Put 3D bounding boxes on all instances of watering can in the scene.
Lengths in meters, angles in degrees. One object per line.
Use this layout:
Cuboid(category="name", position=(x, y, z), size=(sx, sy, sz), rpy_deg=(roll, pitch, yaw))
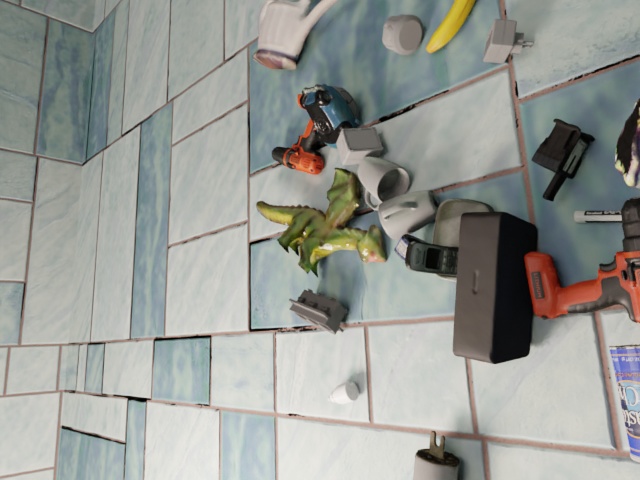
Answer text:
Cuboid(category="watering can", position=(-0.070, -0.556, 1.349), size=(0.351, 0.104, 0.223), rpy_deg=(24, 101, 47))

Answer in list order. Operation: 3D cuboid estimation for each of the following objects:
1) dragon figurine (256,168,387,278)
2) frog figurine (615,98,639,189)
Cuboid(category="dragon figurine", position=(0.004, -0.060, 1.199), size=(0.242, 0.121, 0.417), rpy_deg=(-48, 51, 7))
Cuboid(category="frog figurine", position=(0.493, -0.119, 0.689), size=(0.159, 0.121, 0.139), rpy_deg=(8, 78, 11))
